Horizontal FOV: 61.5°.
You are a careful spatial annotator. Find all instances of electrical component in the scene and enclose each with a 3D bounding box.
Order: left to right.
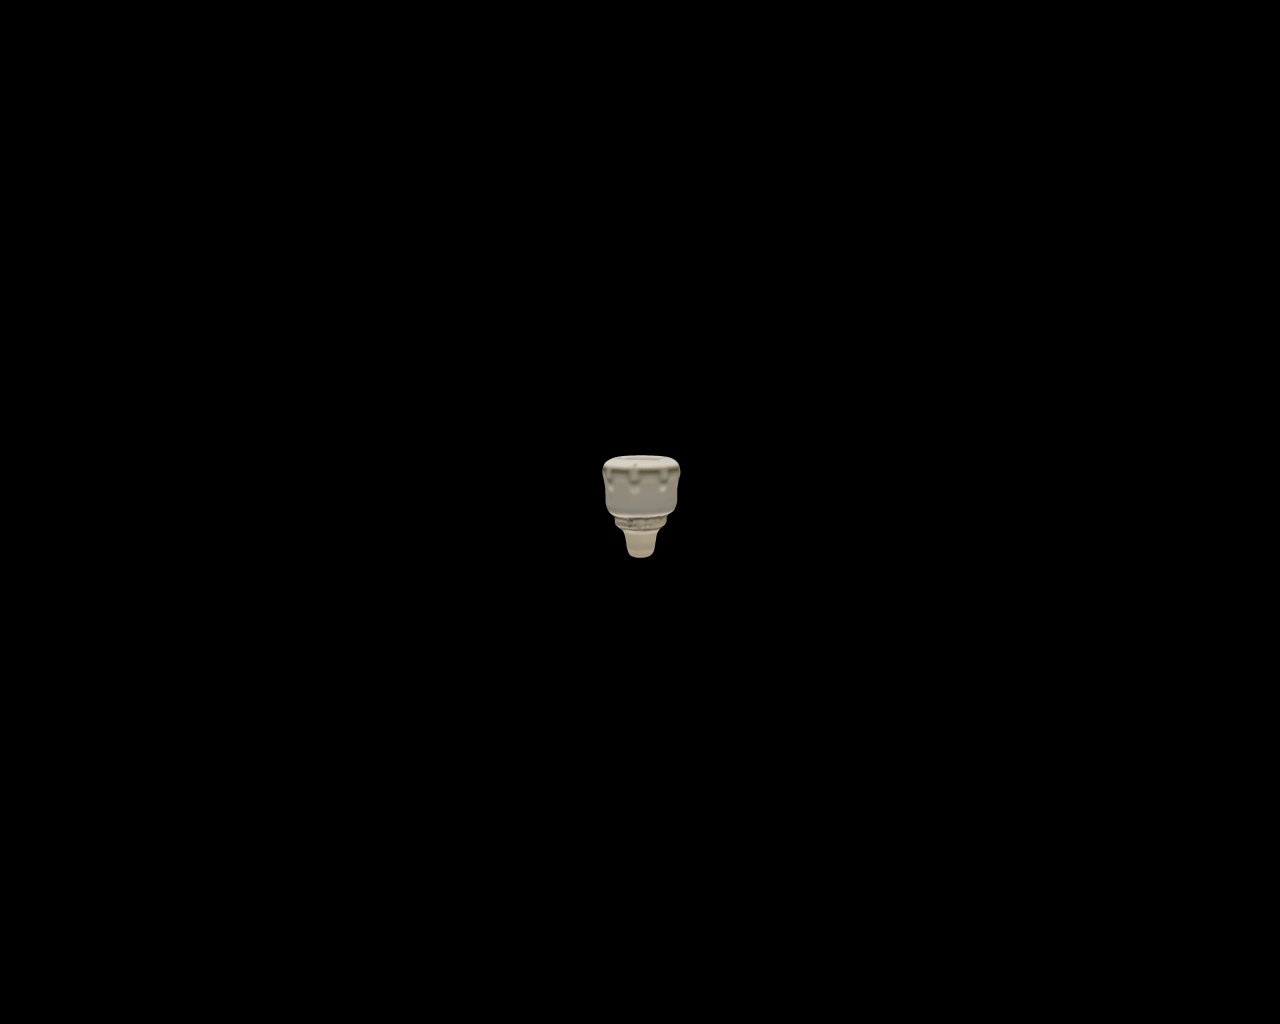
[{"bbox_3d":[0.001,-0.003,0.650,0.048,0.062,0.048,0,7,0],"label":"electrical component"}]
